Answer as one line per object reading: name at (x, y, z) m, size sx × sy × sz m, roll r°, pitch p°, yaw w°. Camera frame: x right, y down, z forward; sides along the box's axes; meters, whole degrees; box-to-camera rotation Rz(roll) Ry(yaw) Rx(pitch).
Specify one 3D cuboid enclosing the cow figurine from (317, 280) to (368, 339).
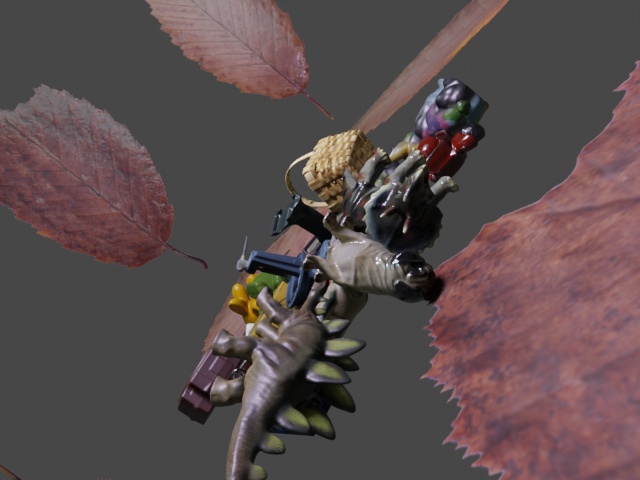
cow figurine at (0.015, 0.148, 0.932) m, size 0.195 × 0.085 × 0.127 m, roll -53°, pitch 4°, yaw -15°

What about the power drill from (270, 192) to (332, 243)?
power drill at (-0.002, -0.004, 1.164) m, size 0.232 × 0.207 × 0.086 m, roll -45°, pitch 21°, yaw 43°

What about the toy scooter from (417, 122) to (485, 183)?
toy scooter at (0.235, -0.159, 1.061) m, size 0.135 × 0.075 × 0.184 m, roll -53°, pitch 15°, yaw -15°

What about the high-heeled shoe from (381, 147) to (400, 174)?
high-heeled shoe at (0.162, -0.127, 1.360) m, size 0.248 × 0.086 × 0.145 m, roll 111°, pitch 160°, yaw -64°

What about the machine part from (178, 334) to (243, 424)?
machine part at (-0.265, 0.340, 1.333) m, size 0.201 × 0.087 × 0.201 m, roll -59°, pitch -2°, yaw -34°

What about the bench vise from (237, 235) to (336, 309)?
bench vise at (-0.047, 0.061, 1.109) m, size 0.223 × 0.241 × 0.129 m, roll 119°, pitch 160°, yaw -50°

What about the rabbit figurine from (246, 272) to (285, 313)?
rabbit figurine at (-0.064, 0.121, 1.322) m, size 0.170 × 0.121 × 0.159 m, roll -6°, pitch 22°, yaw 35°

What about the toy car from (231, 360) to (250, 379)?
toy car at (-0.144, 0.269, 1.259) m, size 0.202 × 0.053 × 0.089 m, roll -56°, pitch -5°, yaw -19°

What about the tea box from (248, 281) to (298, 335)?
tea box at (-0.088, 0.186, 1.179) m, size 0.068 × 0.098 × 0.170 m, roll -49°, pitch 11°, yaw 42°

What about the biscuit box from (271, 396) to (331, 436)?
biscuit box at (-0.057, 0.270, 0.863) m, size 0.063 × 0.059 × 0.202 m, roll -55°, pitch 11°, yaw -29°

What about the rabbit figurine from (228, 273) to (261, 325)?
rabbit figurine at (-0.173, 0.183, 1.494) m, size 0.122 × 0.162 × 0.173 m, roll -87°, pitch 17°, yaw -53°

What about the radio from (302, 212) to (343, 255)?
radio at (0.055, -0.025, 1.364) m, size 0.229 × 0.073 × 0.131 m, roll -50°, pitch 11°, yaw 5°

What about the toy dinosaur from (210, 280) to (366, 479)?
toy dinosaur at (-0.048, 0.180, 0.727) m, size 0.471 × 0.199 × 0.104 m, roll -57°, pitch -30°, yaw -55°

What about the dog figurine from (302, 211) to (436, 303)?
dog figurine at (0.092, 0.048, 0.840) m, size 0.172 × 0.191 × 0.121 m, roll 5°, pitch -72°, yaw -67°

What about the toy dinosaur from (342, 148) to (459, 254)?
toy dinosaur at (0.109, -0.068, 1.001) m, size 0.192 × 0.131 × 0.405 m, roll -48°, pitch 20°, yaw -16°

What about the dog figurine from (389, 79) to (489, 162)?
dog figurine at (0.251, -0.235, 1.183) m, size 0.219 × 0.108 × 0.192 m, roll -54°, pitch 12°, yaw 12°
